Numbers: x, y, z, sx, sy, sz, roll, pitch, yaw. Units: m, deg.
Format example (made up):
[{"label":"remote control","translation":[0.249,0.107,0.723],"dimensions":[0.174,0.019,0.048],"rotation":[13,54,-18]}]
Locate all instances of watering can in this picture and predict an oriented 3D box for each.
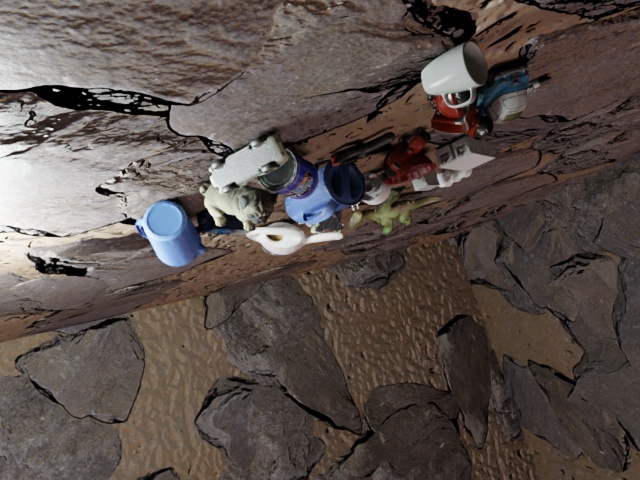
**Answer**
[{"label":"watering can","translation":[-0.096,-0.004,1.894],"dimensions":[0.348,0.105,0.222],"rotation":[4,167,-4]}]

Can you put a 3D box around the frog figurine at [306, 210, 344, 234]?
[{"label":"frog figurine","translation":[0.005,-0.090,1.787],"dimensions":[0.138,0.120,0.162],"rotation":[-24,-154,-5]}]

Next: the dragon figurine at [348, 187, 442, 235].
[{"label":"dragon figurine","translation":[0.292,-0.132,1.978],"dimensions":[0.411,0.124,0.239],"rotation":[-25,161,-3]}]
